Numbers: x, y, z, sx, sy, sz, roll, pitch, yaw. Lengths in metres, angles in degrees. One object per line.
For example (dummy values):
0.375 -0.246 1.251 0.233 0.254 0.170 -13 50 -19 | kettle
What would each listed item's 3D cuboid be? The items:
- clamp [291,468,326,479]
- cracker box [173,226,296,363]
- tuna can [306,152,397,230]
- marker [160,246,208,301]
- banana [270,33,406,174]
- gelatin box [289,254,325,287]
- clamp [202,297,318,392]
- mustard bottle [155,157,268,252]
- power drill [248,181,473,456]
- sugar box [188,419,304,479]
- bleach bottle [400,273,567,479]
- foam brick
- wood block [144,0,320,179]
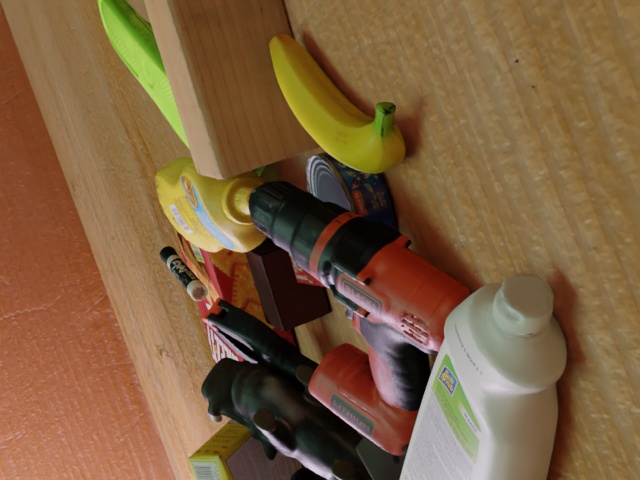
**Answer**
0.077 0.247 0.848 0.165 0.036 0.210 8 147 25 | clamp
-0.098 0.055 1.183 0.164 0.072 0.214 -147 40 -65 | cracker box
0.023 -0.027 0.785 0.086 0.033 0.086 57 159 36 | tuna can
-0.150 0.034 1.161 0.121 0.020 0.020 40 146 58 | marker
0.014 -0.090 0.741 0.198 0.037 0.069 -138 39 -56 | banana
-0.006 0.001 0.911 0.089 0.030 0.073 -175 66 -72 | gelatin box
-0.038 0.122 1.039 0.171 0.039 0.120 36 153 10 | clamp
-0.090 -0.034 0.970 0.096 0.058 0.192 58 161 -13 | mustard bottle
0.025 0.058 0.758 0.185 0.057 0.188 34 149 29 | power drill
-0.055 0.212 1.071 0.048 0.176 0.093 -5 109 31 | sugar box
0.104 0.114 0.648 0.103 0.068 0.251 57 157 33 | bleach bottle
-0.030 0.037 0.990 0.053 0.051 0.078 21 129 67 | foam brick
-0.079 -0.161 0.855 0.091 0.090 0.206 -159 51 -69 | wood block
